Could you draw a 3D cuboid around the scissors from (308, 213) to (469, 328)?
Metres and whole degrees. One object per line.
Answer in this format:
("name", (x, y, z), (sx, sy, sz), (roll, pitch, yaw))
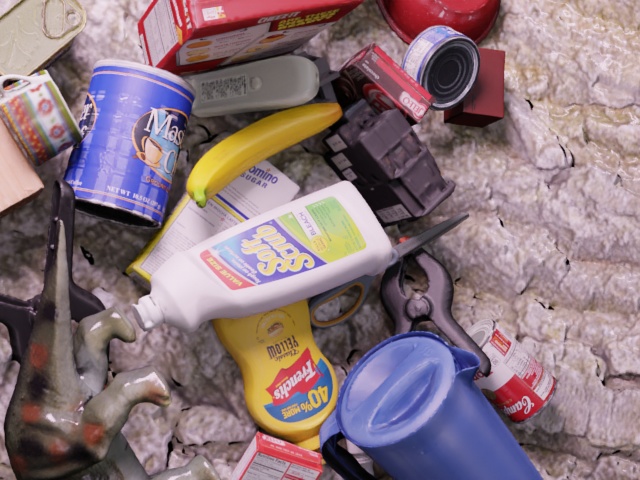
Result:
("scissors", (0.054, 0.009, 1.122), (0.202, 0.016, 0.096), (-43, 102, 1))

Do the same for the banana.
("banana", (-0.064, -0.086, 1.052), (0.197, 0.070, 0.037), (-38, 134, -29))

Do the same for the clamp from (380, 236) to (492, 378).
("clamp", (0.099, 0.084, 1.137), (0.120, 0.039, 0.171), (-20, 69, 4))

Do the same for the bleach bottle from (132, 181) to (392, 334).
("bleach bottle", (-0.059, 0.031, 1.034), (0.250, 0.068, 0.102), (-25, 73, -23))

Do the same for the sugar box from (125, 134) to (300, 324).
("sugar box", (-0.108, -0.011, 1.085), (0.093, 0.048, 0.176), (39, 70, -13))

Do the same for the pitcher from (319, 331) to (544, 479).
("pitcher", (0.123, 0.218, 1.079), (0.242, 0.149, 0.145), (50, 63, -32))

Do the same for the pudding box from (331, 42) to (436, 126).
("pudding box", (0.059, -0.154, 1.119), (0.090, 0.114, 0.039), (42, 77, -11))

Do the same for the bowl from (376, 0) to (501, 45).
("bowl", (0.143, -0.291, 1.192), (0.162, 0.055, 0.162), (2, 85, -19))

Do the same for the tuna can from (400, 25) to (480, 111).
("tuna can", (0.128, -0.181, 1.127), (0.086, 0.034, 0.086), (-20, 128, -28))

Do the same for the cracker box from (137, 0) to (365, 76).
("cracker box", (-0.074, -0.220, 1.025), (0.164, 0.214, 0.072), (-15, 91, -20))

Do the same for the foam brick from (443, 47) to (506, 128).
("foam brick", (0.172, -0.171, 1.193), (0.053, 0.051, 0.078), (5, 83, -18))

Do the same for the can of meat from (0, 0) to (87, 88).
("can of meat", (-0.277, -0.190, 1.021), (0.102, 0.084, 0.057), (-45, 100, -17))

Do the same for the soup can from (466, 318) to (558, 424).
("soup can", (0.200, 0.143, 1.166), (0.102, 0.069, 0.068), (43, 73, -11))

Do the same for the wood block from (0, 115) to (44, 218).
("wood block", (-0.350, -0.111, 0.986), (0.090, 0.090, 0.206), (-32, 96, -18))

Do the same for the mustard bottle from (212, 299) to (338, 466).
("mustard bottle", (-0.034, 0.141, 1.090), (0.096, 0.058, 0.191), (-23, 93, -24))

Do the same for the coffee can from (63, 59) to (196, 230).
("coffee can", (-0.186, -0.091, 1.033), (0.102, 0.103, 0.140), (16, 80, -17))

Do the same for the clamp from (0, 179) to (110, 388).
("clamp", (-0.250, 0.056, 0.991), (0.164, 0.036, 0.210), (-40, 122, -7))

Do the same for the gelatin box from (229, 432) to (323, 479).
("gelatin box", (-0.049, 0.242, 1.069), (0.073, 0.030, 0.089), (22, 114, -17))
